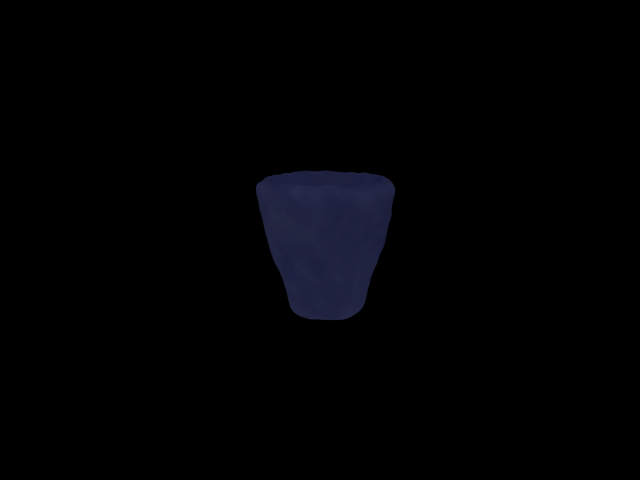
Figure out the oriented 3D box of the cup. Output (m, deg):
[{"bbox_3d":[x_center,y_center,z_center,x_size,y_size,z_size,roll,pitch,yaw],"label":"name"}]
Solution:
[{"bbox_3d":[0.004,0.001,0.400,0.091,0.095,0.117,0,13,0],"label":"cup"}]
